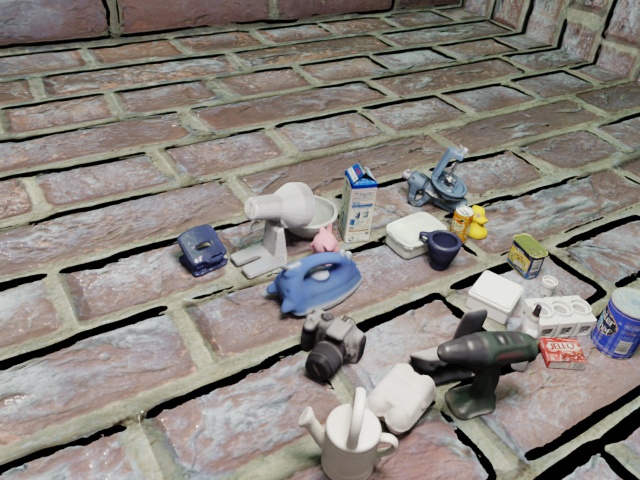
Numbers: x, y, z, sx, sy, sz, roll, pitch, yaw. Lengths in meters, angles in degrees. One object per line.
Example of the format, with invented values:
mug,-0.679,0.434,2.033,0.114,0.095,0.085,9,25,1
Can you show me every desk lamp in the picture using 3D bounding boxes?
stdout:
desk lamp,-0.120,-0.035,1.471,0.204,0.214,0.117,-24,46,-32

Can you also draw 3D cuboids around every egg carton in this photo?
egg carton,0.166,0.322,1.166,0.107,0.069,0.151,27,43,26

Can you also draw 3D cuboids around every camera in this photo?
camera,0.013,0.226,1.244,0.142,0.101,0.137,23,41,21

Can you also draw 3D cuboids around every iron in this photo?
iron,0.004,0.082,1.395,0.259,0.141,0.118,-18,43,-27

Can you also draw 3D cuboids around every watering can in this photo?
watering can,0.050,0.344,1.021,0.173,0.194,0.100,-3,39,-11

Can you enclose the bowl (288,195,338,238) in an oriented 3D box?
bowl,-0.035,-0.056,1.623,0.167,0.075,0.167,4,38,-3

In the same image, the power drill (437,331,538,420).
power drill,0.319,0.264,1.147,0.230,0.208,0.075,-10,40,-19

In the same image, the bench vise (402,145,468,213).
bench vise,0.355,-0.188,1.724,0.207,0.220,0.121,5,38,0

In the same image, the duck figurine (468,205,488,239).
duck figurine,0.454,-0.063,1.685,0.078,0.086,0.104,-15,42,-25

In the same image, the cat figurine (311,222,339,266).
cat figurine,0.014,0.005,1.515,0.067,0.118,0.128,11,38,8

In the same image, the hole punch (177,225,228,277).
hole punch,-0.300,0.025,1.472,0.109,0.091,0.100,-25,47,-34

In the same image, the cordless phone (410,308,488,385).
cordless phone,0.279,0.215,1.224,0.148,0.185,0.094,-11,41,-20

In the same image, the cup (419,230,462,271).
cup,0.315,0.029,1.541,0.117,0.095,0.092,22,41,20

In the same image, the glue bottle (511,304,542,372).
glue bottle,0.459,0.208,1.265,0.037,0.173,0.078,10,38,6
